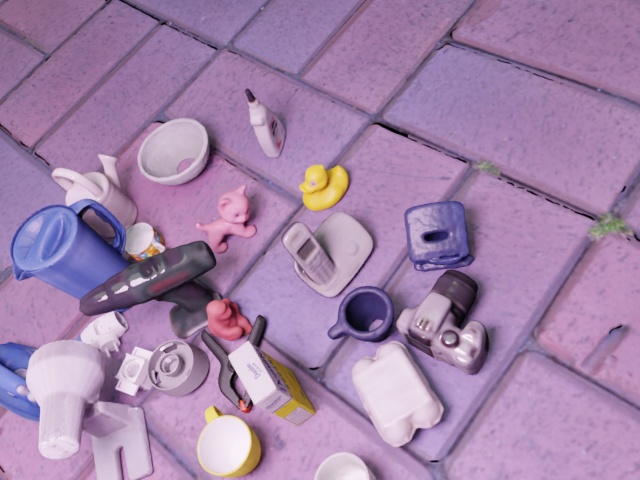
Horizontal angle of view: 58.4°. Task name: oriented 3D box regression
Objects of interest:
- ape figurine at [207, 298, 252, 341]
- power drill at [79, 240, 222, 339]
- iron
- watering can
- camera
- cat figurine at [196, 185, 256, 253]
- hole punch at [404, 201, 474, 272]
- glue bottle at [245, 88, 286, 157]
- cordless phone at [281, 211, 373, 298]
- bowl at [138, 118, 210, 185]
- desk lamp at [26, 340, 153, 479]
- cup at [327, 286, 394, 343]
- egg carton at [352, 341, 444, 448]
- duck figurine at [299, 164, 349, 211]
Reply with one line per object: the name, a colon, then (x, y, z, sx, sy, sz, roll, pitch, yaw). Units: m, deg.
ape figurine: (-0.173, 0.138, 1.030, 0.076, 0.092, 0.078, -9, 60, 13)
power drill: (-0.272, 0.098, 1.015, 0.229, 0.209, 0.075, -33, 58, -1)
iron: (-0.546, 0.264, 1.051, 0.257, 0.142, 0.119, 18, 69, 25)
watering can: (-0.475, -0.099, 1.196, 0.100, 0.194, 0.173, -7, 61, 14)
camera: (0.209, 0.120, 0.913, 0.142, 0.101, 0.137, 26, 73, 28)
cat figurine: (-0.182, -0.047, 1.119, 0.128, 0.118, 0.067, -30, 58, 0)
hole punch: (0.204, -0.006, 0.989, 0.108, 0.091, 0.101, -8, 60, 14)
glue bottle: (-0.118, -0.248, 1.175, 0.037, 0.173, 0.078, -2, 62, 17)
cordless phone: (0.009, 0.004, 0.990, 0.093, 0.185, 0.148, 30, 75, 29)
bowl: (-0.308, -0.181, 1.258, 0.167, 0.075, 0.167, -8, 60, 14)
desk lamp: (-0.382, 0.290, 0.942, 0.118, 0.214, 0.203, -26, 58, 3)
cup: (0.073, 0.141, 0.949, 0.118, 0.095, 0.091, -32, 58, -1)
egg carton: (0.117, 0.239, 0.896, 0.107, 0.069, 0.150, -32, 58, -1)
duck figurine: (0.004, -0.115, 1.116, 0.104, 0.086, 0.077, -39, 58, -5)
